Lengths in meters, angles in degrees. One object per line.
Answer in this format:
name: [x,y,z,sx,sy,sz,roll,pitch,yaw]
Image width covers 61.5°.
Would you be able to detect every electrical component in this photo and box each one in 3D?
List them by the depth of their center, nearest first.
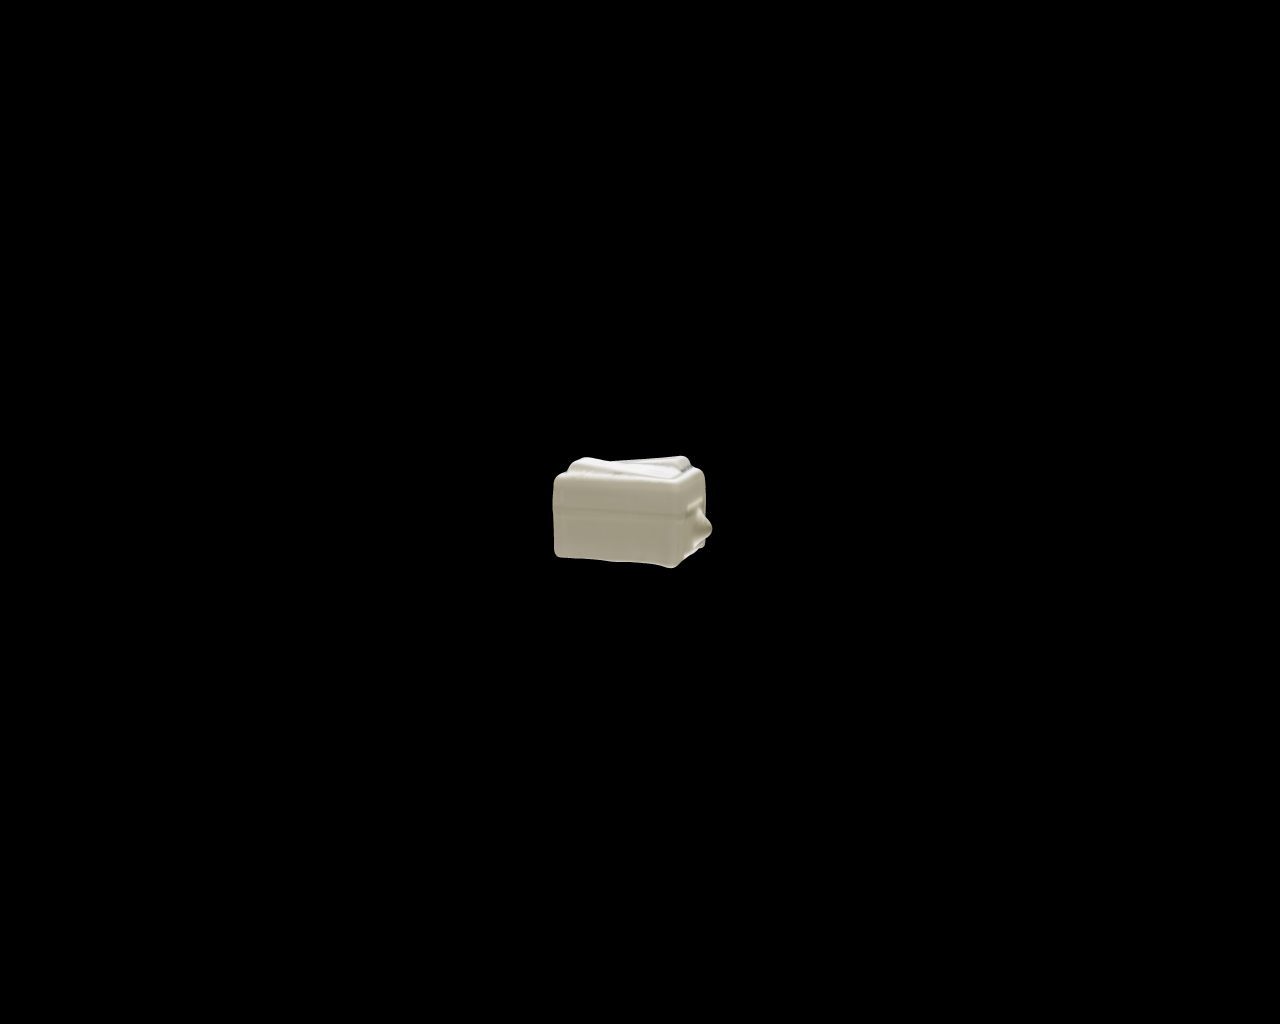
electrical component: [0.001,-0.003,0.650,0.096,0.061,0.062,4,12,20]
